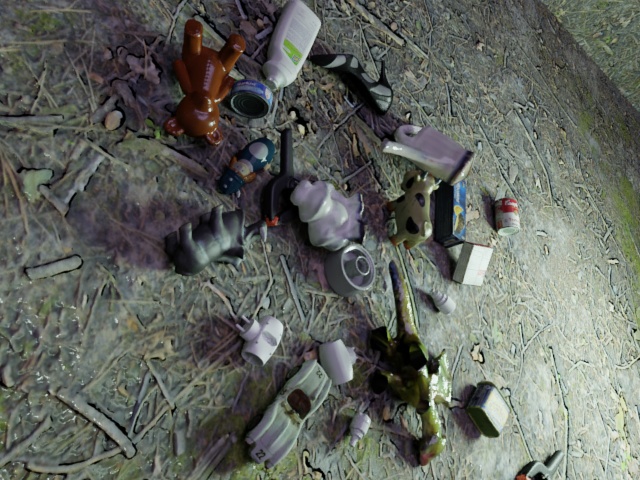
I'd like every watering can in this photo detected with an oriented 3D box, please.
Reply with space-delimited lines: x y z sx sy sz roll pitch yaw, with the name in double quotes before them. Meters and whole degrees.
"watering can" 0.281 -0.220 1.326 0.225 0.102 0.353 34 30 11

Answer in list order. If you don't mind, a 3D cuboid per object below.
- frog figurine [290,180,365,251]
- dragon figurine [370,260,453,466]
"frog figurine" 0.003 -0.053 1.050 0.159 0.122 0.139 14 79 -24
"dragon figurine" 0.220 0.267 1.125 0.240 0.121 0.418 33 52 -49
